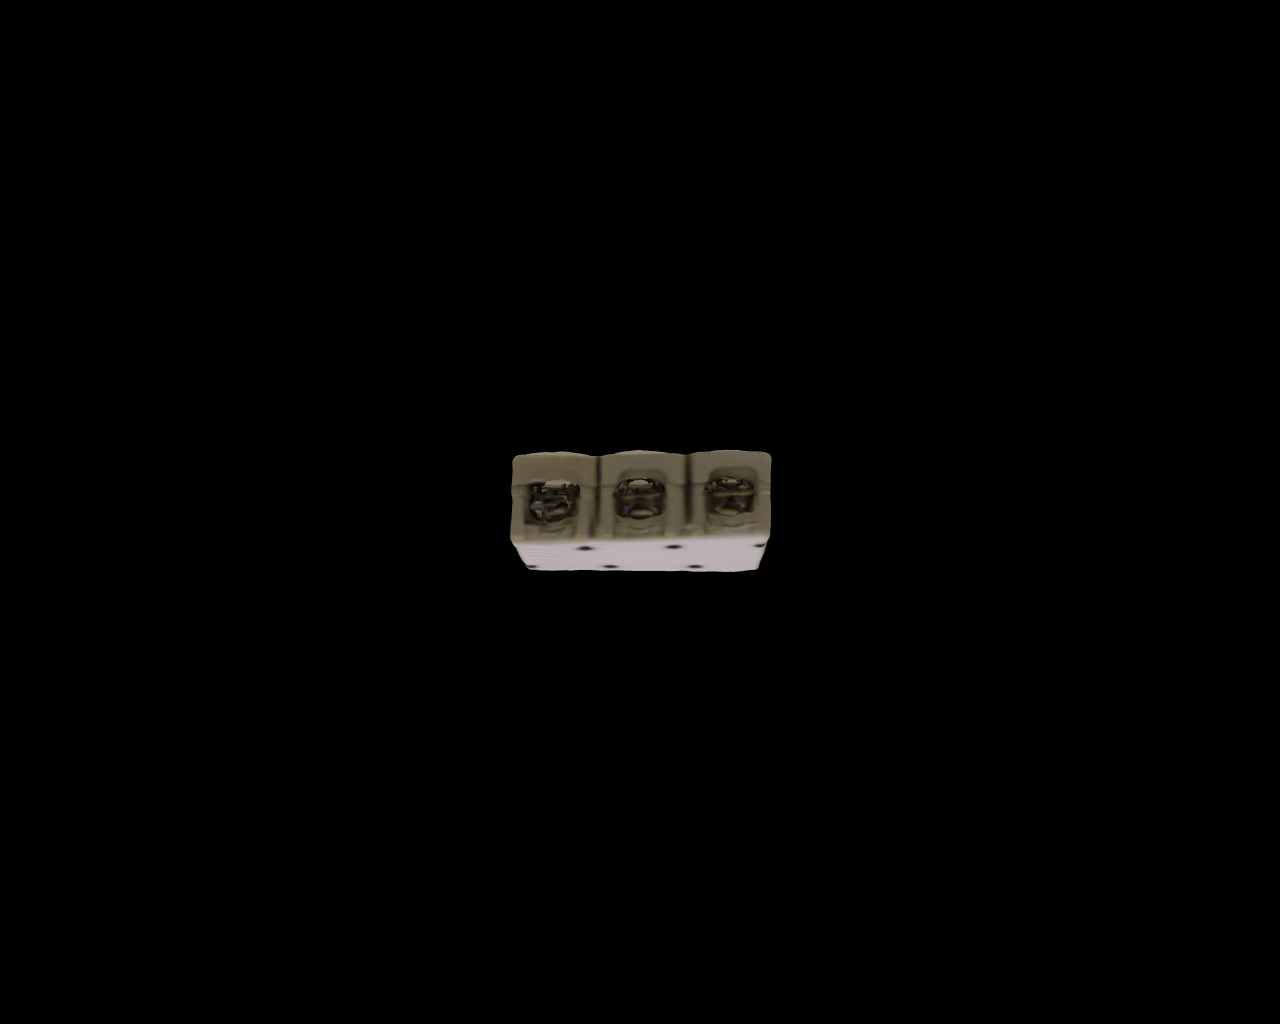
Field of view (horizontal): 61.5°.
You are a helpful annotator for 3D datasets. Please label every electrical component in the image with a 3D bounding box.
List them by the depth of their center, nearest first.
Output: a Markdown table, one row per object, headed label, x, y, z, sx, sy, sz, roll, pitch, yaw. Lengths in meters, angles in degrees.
| label | x | y | z | sx | sy | sz | roll | pitch | yaw |
| --- | --- | --- | --- | --- | --- | --- | --- | --- | --- |
| electrical component | 0.001 | -0.003 | 0.650 | 0.150 | 0.062 | 0.089 | 0 | -15 | 0 |
